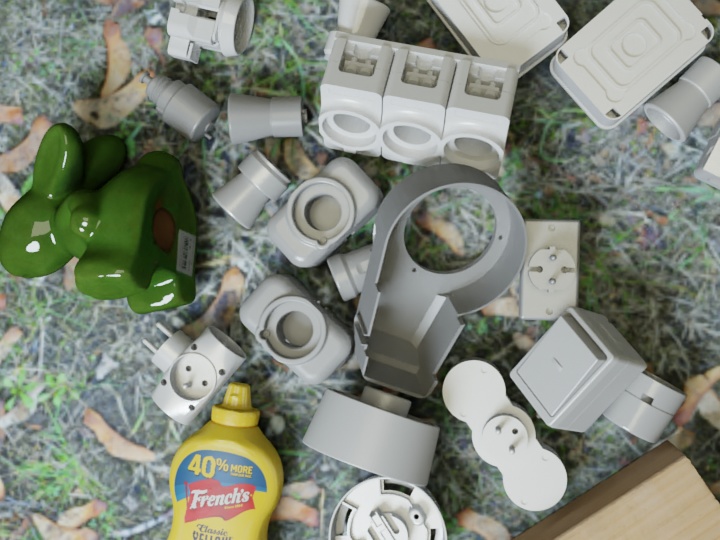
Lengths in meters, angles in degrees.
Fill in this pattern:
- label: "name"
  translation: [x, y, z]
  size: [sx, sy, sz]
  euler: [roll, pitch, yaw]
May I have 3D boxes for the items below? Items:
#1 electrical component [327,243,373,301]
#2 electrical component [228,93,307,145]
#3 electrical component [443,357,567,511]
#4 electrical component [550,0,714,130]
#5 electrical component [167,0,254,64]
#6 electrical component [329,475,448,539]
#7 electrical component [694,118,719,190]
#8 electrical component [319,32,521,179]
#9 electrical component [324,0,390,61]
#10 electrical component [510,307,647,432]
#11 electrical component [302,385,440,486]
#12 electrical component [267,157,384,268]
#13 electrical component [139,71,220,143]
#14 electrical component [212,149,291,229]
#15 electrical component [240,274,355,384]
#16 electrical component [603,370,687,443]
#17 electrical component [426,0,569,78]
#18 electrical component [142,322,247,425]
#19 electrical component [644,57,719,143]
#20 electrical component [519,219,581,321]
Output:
- label: "electrical component"
  translation: [0.000, 0.000, 0.914]
  size: [0.046, 0.040, 0.040]
  euler: [-22, 87, 0]
- label: "electrical component"
  translation: [-0.078, -0.131, 0.923]
  size: [0.065, 0.044, 0.044]
  euler: [-2, 90, 2]
- label: "electrical component"
  translation: [0.118, 0.136, 0.883]
  size: [0.052, 0.074, 0.138]
  euler: [-35, 86, 5]
- label: "electrical component"
  translation: [0.221, -0.179, 0.881]
  size: [0.113, 0.057, 0.078]
  euler: [-41, 86, 5]
- label: "electrical component"
  translation: [-0.126, -0.215, 0.920]
  size: [0.057, 0.058, 0.078]
  euler: [14, 92, 9]
- label: "electrical component"
  translation: [0.024, 0.220, 0.897]
  size: [0.099, 0.064, 0.099]
  euler: [0, 90, 7]
- label: "electrical component"
  translation: [0.361, -0.138, 0.864]
  size: [0.105, 0.060, 0.186]
  euler: [27, 93, 6]
- label: "electrical component"
  translation: [0.047, -0.129, 0.876]
  size: [0.150, 0.089, 0.061]
  euler: [11, 63, 6]
- label: "electrical component"
  translation: [-0.003, -0.201, 0.912]
  size: [0.045, 0.045, 0.055]
  euler: [17, 92, 6]
- label: "electrical component"
  translation: [0.168, 0.085, 0.865]
  size: [0.096, 0.061, 0.061]
  euler: [-52, 50, 21]
- label: "electrical component"
  translation: [0.014, 0.129, 0.880]
  size: [0.108, 0.108, 0.060]
  euler: [19, 86, 6]
- label: "electrical component"
  translation: [-0.029, -0.048, 0.907]
  size: [0.095, 0.059, 0.053]
  euler: [-42, 86, 4]
- label: "electrical component"
  translation: [-0.158, -0.144, 0.931]
  size: [0.078, 0.040, 0.040]
  euler: [38, 94, 5]
- label: "electrical component"
  translation: [-0.092, -0.070, 0.921]
  size: [0.045, 0.045, 0.055]
  euler: [44, 94, 5]
- label: "electrical component"
  translation: [-0.052, 0.049, 0.909]
  size: [0.095, 0.059, 0.053]
  euler: [43, 94, 5]
- label: "electrical component"
  translation: [0.231, 0.109, 0.881]
  size: [0.055, 0.055, 0.047]
  euler: [29, 96, 6]
- label: "electrical component"
  translation: [0.112, -0.217, 0.893]
  size: [0.078, 0.057, 0.113]
  euler: [-37, 86, 5]
- label: "electrical component"
  translation: [-0.152, 0.079, 0.927]
  size: [0.079, 0.044, 0.077]
  euler: [41, 94, 5]
- label: "electrical component"
  translation: [0.273, -0.143, 0.885]
  size: [0.044, 0.044, 0.065]
  euler: [45, 90, 5]
- label: "electrical component"
  translation: [0.156, 0.000, 0.878]
  size: [0.047, 0.076, 0.083]
  euler: [2, 90, 6]
